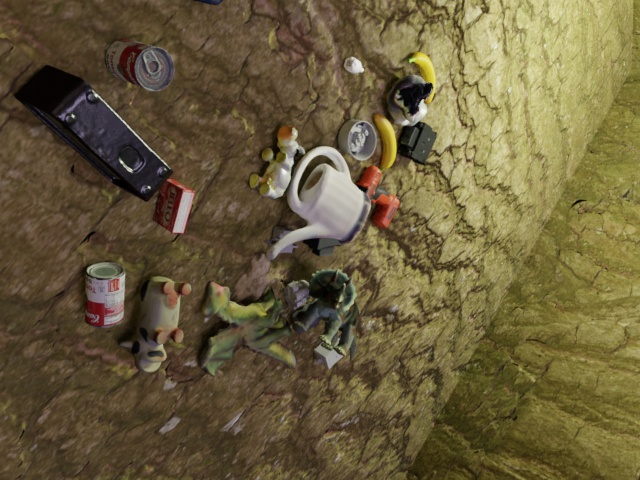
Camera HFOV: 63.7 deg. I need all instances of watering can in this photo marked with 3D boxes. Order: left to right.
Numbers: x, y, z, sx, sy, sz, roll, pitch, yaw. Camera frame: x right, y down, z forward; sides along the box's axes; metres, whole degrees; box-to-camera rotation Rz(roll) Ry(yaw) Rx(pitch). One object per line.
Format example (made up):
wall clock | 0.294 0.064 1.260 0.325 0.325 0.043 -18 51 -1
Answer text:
watering can | 0.004 -0.063 1.248 0.222 0.103 0.354 34 61 -25

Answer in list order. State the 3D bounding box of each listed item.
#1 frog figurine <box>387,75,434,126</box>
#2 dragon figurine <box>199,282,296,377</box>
frog figurine | 0.248 -0.388 1.449 0.160 0.123 0.137 -54 157 -85
dragon figurine | -0.190 0.252 1.289 0.244 0.124 0.401 -25 128 -18
